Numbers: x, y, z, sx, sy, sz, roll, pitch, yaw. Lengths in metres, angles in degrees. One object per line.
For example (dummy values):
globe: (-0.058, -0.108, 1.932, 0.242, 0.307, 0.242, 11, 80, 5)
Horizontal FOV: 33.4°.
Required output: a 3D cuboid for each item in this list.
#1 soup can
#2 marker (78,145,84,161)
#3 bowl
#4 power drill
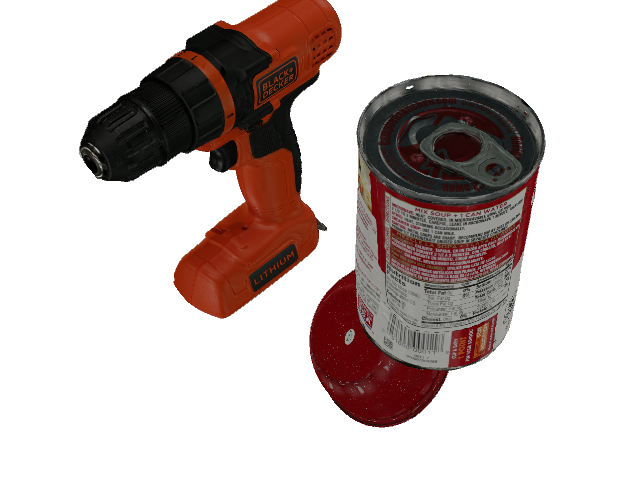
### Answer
soup can: (0.048, -0.004, 0.420, 0.068, 0.068, 0.102, 0, -43, 2)
marker: (-0.179, -0.107, 1.017, 0.020, 0.020, 0.120, 0, 28, 44)
bowl: (0.042, 0.090, 0.986, 0.162, 0.162, 0.055, 0, -10, 42)
power drill: (-0.059, -0.040, 0.651, 0.057, 0.188, 0.184, 35, 55, 28)
